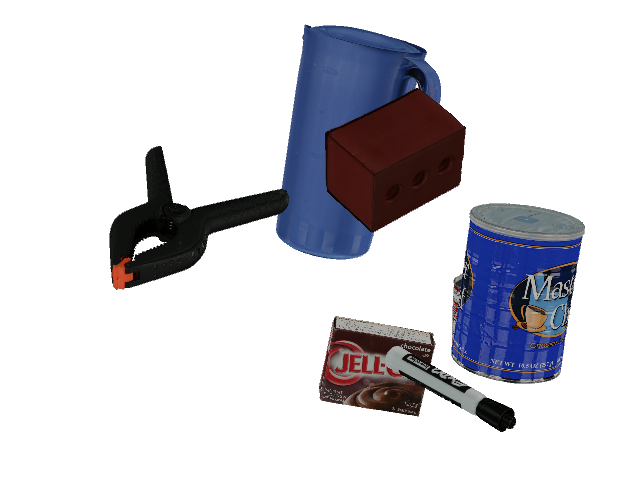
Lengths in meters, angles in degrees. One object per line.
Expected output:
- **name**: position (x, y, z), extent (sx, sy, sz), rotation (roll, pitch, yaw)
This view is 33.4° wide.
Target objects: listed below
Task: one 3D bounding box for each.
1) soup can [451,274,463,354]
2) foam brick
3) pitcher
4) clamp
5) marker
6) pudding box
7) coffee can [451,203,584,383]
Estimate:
- **soup can**: position (0.197, 0.098, 1.324), extent (0.068, 0.102, 0.068), rotation (-1, 18, 0)
- **foam brick**: position (0.048, -0.052, 0.687), extent (0.078, 0.053, 0.051), rotation (-29, 51, -24)
- **pitcher**: position (0.033, -0.104, 1.154), extent (0.145, 0.243, 0.149), rotation (10, 17, -7)
- **clamp**: position (-0.151, -0.023, 1.056), extent (0.165, 0.036, 0.209), rotation (24, 40, 21)
- **marker**: position (0.097, 0.111, 0.802), extent (0.020, 0.020, 0.121), rotation (0, 19, -44)
- **pudding box**: position (0.061, 0.137, 1.162), extent (0.113, 0.090, 0.039), rotation (9, 23, -3)
- **coffee can**: position (0.179, 0.046, 0.977), extent (0.103, 0.140, 0.103), rotation (5, 16, -2)
